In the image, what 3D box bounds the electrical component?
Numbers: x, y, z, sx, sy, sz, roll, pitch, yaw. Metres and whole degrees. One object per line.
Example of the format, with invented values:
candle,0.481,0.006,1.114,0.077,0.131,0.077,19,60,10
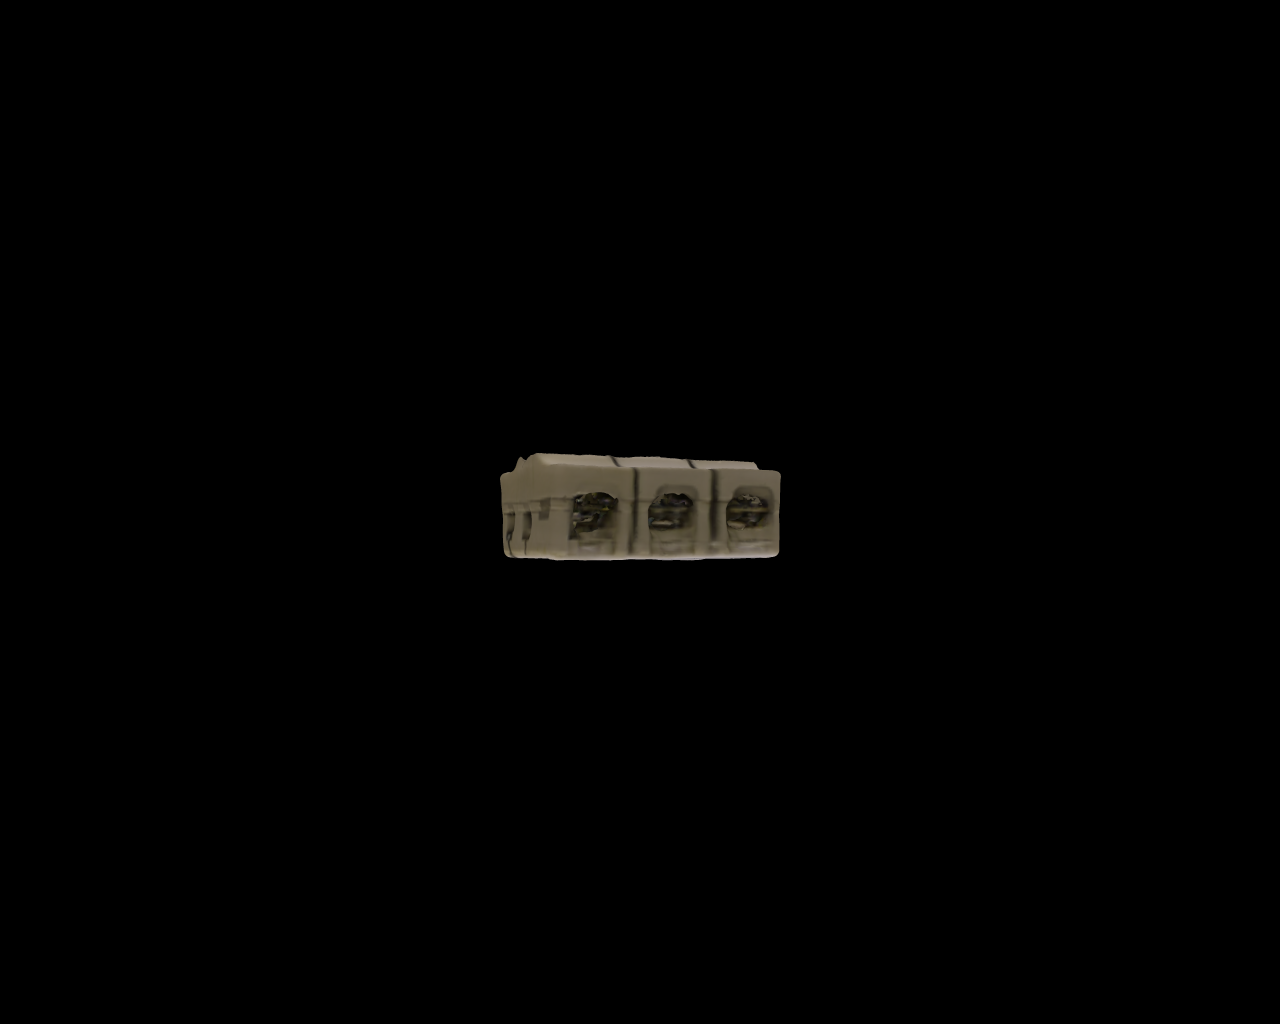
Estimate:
electrical component,0.001,-0.003,0.650,0.150,0.061,0.089,2,-3,-27
